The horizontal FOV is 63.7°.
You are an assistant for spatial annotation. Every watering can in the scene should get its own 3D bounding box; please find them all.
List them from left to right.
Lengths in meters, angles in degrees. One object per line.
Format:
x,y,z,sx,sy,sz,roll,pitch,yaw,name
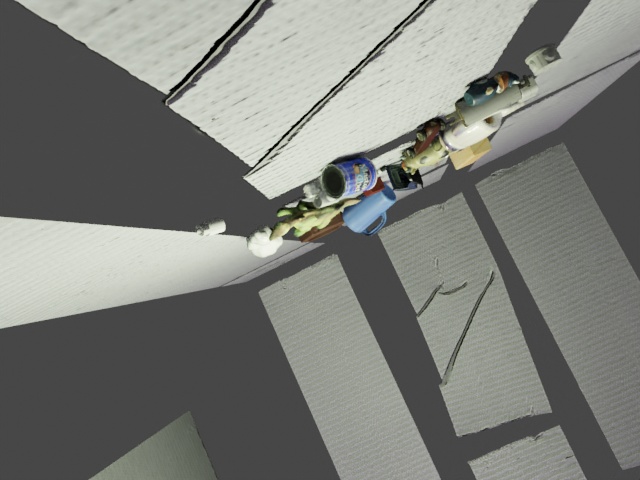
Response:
0.518,-0.377,1.651,0.352,0.104,0.221,-25,176,-44,watering can

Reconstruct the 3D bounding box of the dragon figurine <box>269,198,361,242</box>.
0.005,-0.086,1.711,0.413,0.121,0.242,-23,-171,-21,dragon figurine

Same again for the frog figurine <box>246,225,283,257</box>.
-0.206,0.005,1.948,0.137,0.123,0.159,-3,179,-17,frog figurine
